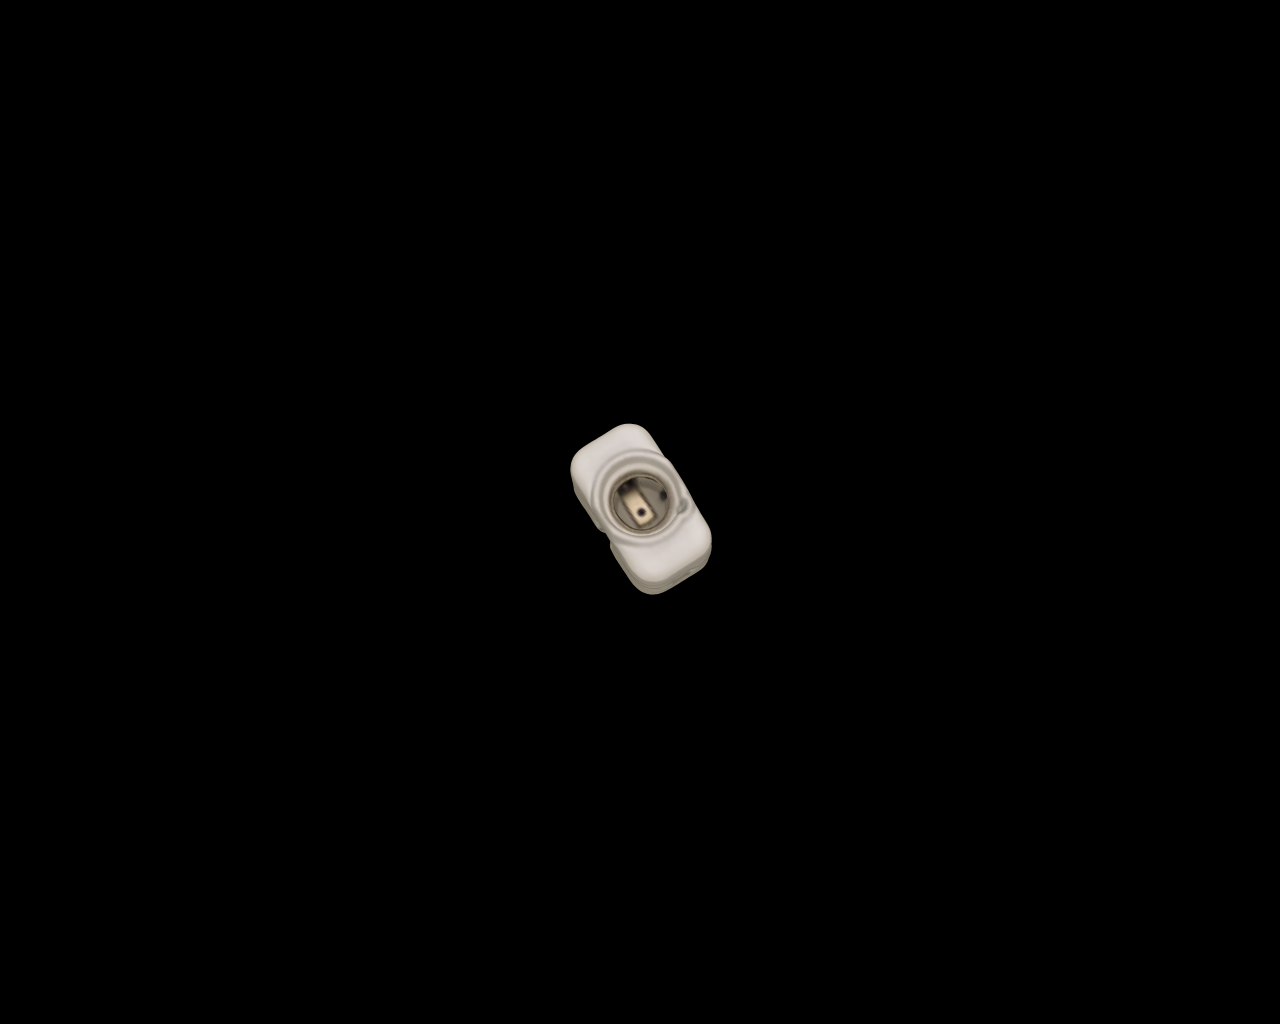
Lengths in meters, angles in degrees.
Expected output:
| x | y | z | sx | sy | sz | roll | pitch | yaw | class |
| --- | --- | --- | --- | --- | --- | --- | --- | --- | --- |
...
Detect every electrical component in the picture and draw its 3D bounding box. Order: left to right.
| x | y | z | sx | sy | sz | roll | pitch | yaw | class |
| --- | --- | --- | --- | --- | --- | --- | --- | --- | --- |
| 0.001 | -0.003 | 0.650 | 0.054 | 0.095 | 0.059 | -31 | -11 | -7 | electrical component |
